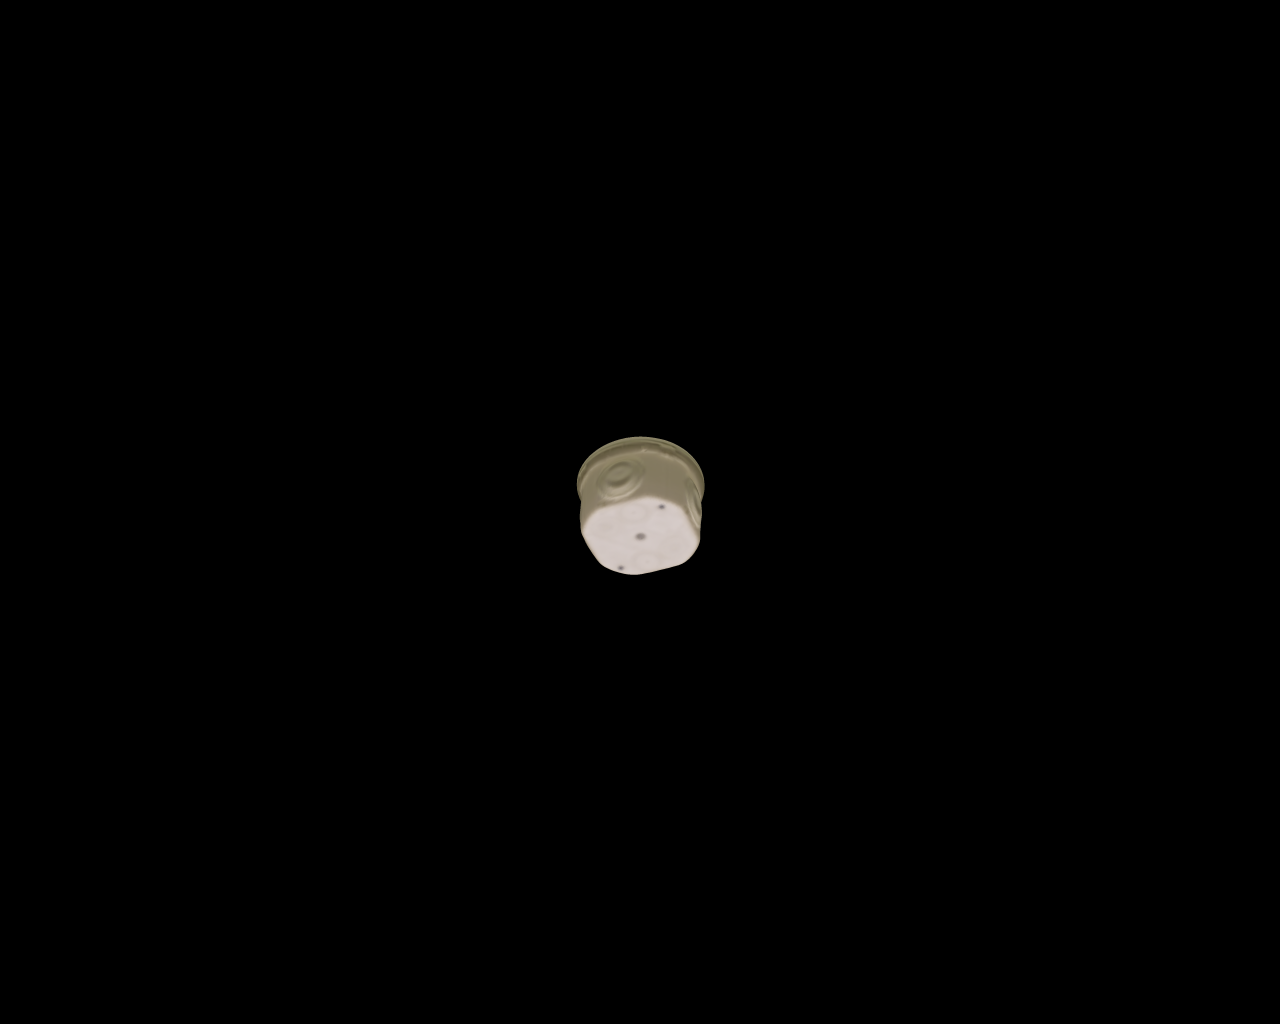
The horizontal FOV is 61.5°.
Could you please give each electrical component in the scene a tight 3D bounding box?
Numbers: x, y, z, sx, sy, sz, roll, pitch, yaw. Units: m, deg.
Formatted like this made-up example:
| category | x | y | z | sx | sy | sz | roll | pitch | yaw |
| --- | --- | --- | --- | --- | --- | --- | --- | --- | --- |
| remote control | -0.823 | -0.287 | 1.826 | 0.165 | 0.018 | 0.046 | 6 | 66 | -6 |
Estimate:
| category | x | y | z | sx | sy | sz | roll | pitch | yaw |
| --- | --- | --- | --- | --- | --- | --- | --- | --- | --- |
| electrical component | 0.001 | -0.003 | 0.650 | 0.080 | 0.051 | 0.080 | 0 | -44 | 0 |
